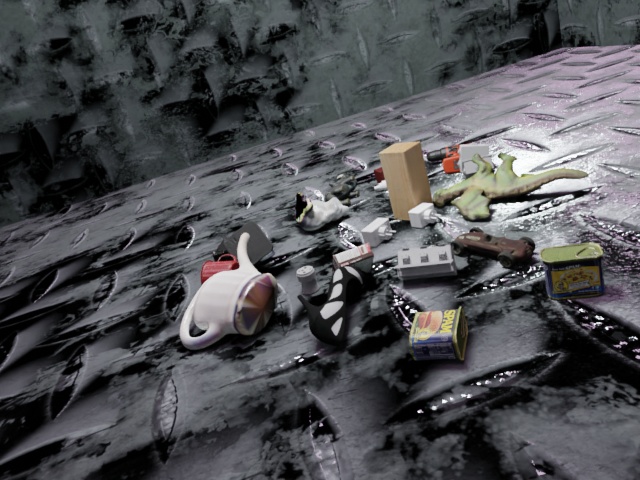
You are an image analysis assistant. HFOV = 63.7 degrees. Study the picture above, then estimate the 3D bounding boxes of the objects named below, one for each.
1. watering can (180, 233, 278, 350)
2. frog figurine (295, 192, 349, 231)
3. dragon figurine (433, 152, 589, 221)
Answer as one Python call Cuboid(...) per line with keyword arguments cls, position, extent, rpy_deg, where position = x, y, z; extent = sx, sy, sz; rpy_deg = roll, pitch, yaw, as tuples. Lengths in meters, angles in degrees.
Cuboid(cls="watering can", position=(-0.193, 0.108, 1.211), extent=(0.224, 0.102, 0.355), rpy_deg=(-1, 46, 34))
Cuboid(cls="frog figurine", position=(0.005, -0.082, 1.628), extent=(0.159, 0.123, 0.137), rpy_deg=(14, -4, -28))
Cuboid(cls="dragon figurine", position=(0.479, -0.126, 1.406), extent=(0.246, 0.120, 0.411), rpy_deg=(-47, 31, -23))
